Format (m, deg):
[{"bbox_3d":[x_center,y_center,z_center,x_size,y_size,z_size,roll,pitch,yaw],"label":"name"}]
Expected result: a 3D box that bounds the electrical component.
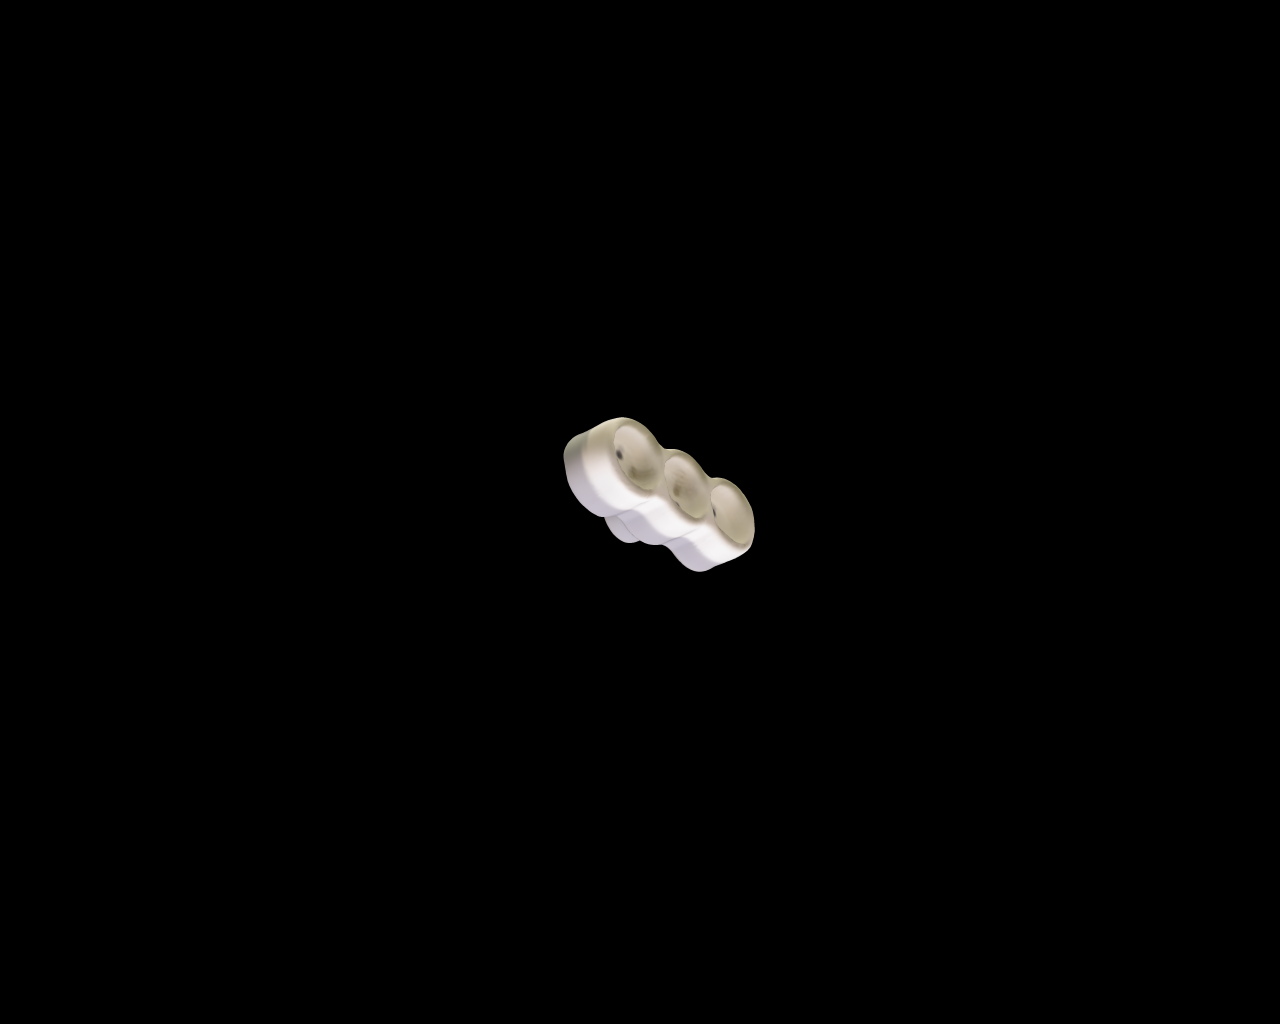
[{"bbox_3d":[0.001,-0.003,0.650,0.073,0.052,0.138,-24,-38,34],"label":"electrical component"}]
